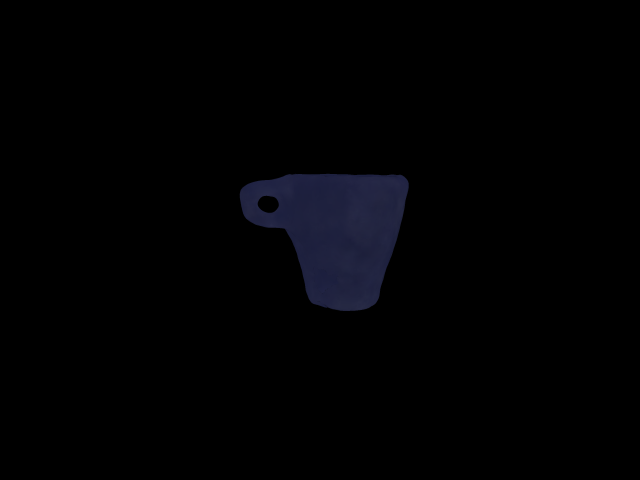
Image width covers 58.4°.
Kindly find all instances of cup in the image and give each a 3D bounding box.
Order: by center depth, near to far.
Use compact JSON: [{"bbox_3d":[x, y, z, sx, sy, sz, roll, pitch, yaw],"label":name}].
[{"bbox_3d":[0.004,0.001,0.400,0.118,0.095,0.091,-2,7,-18],"label":"cup"}]
